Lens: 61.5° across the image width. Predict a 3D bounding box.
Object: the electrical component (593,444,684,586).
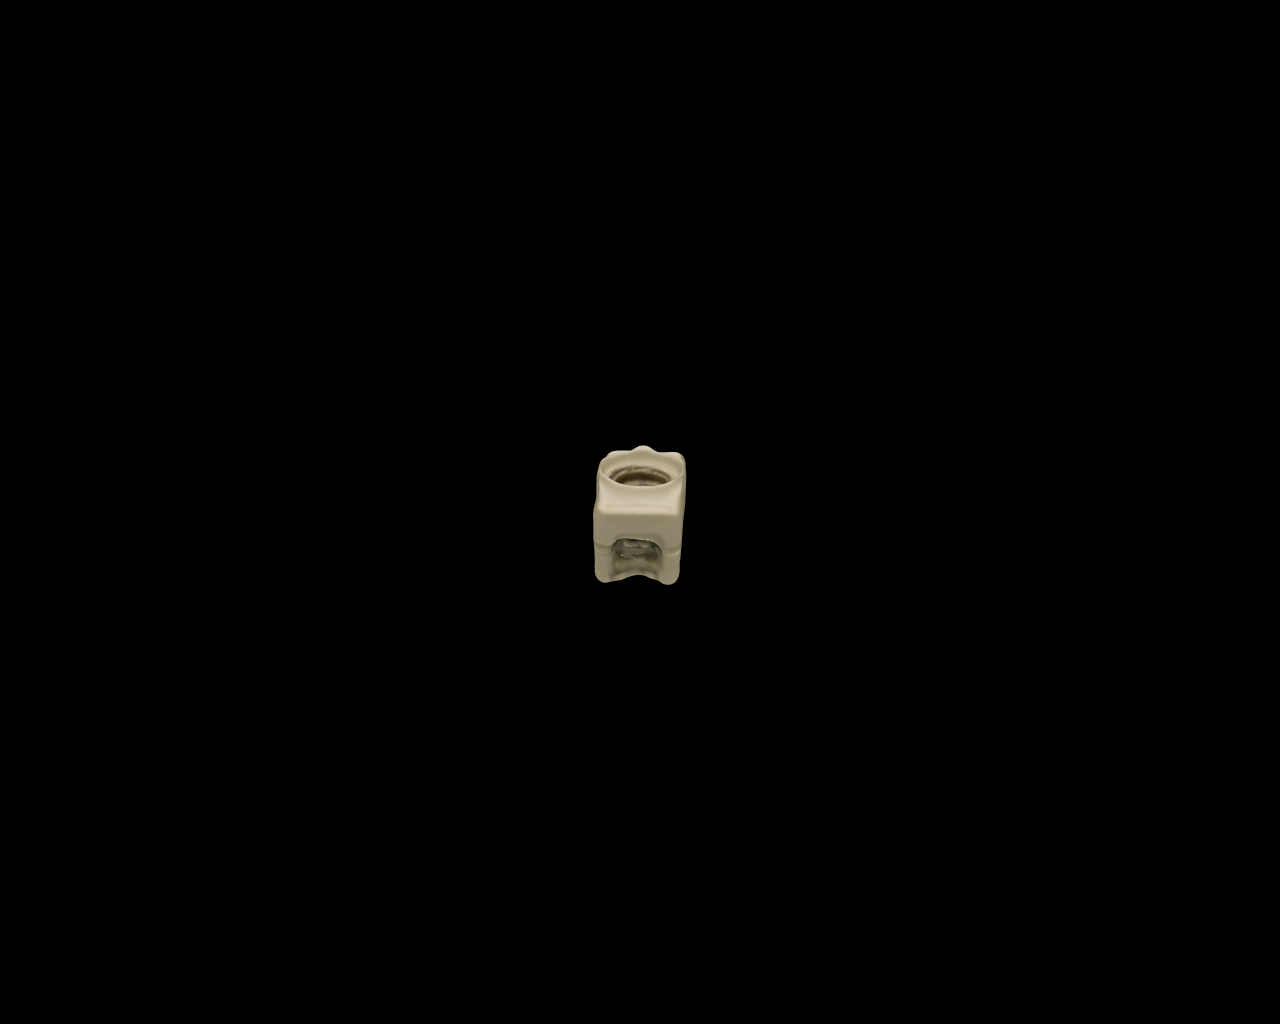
[{"bbox_3d":[0.001,-0.003,0.650,0.050,0.055,0.090,2,27,3],"label":"electrical component"}]
